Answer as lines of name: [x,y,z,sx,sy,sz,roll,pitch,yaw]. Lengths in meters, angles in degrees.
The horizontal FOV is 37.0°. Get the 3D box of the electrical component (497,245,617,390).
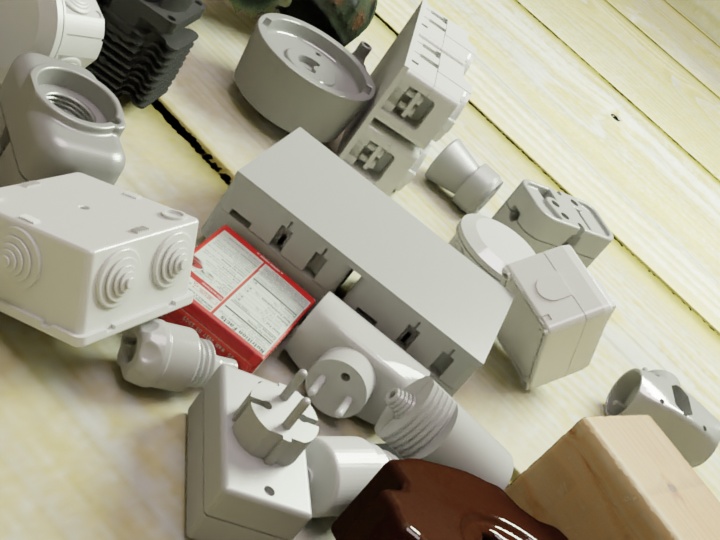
electrical component: [0.136,0.037,0.767,0.061,0.096,0.061,-19,57,-16]

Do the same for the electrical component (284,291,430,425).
electrical component: [-0.007,0.060,0.618,0.077,0.044,0.079,39,28,2]

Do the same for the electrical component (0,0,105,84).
electrical component: [-0.205,-0.155,0.675,0.080,0.080,0.051,46,24,16]

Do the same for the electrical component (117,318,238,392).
electrical component: [-0.091,0.046,0.553,0.061,0.035,0.035,17,34,-37]

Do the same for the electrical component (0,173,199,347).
electrical component: [-0.139,-0.010,0.533,0.100,0.048,0.100,21,22,23]

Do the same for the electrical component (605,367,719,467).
electrical component: [0.231,0.103,0.828,0.077,0.043,0.079,32,29,-11]

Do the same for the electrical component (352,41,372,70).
electrical component: [-0.011,-0.172,0.940,0.035,0.061,0.035,28,30,-18]

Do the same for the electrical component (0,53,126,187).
electrical component: [-0.174,-0.077,0.616,0.054,0.059,0.095,12,38,-40]

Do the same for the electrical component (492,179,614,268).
electrical component: [0.163,-0.032,0.932,0.095,0.059,0.053,16,35,-35]

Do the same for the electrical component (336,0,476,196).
electrical component: [0.042,-0.146,0.915,0.060,0.105,0.186,32,29,-10]

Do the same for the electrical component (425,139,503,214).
electrical component: [0.091,-0.080,0.938,0.055,0.045,0.045,43,29,8]

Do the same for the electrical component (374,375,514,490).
electrical component: [0.044,0.093,0.598,0.081,0.043,0.043,44,24,-23]

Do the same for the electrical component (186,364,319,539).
electrical component: [-0.045,0.079,0.513,0.047,0.075,0.083,24,31,-24]

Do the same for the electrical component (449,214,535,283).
electrical component: [0.098,-0.001,0.822,0.080,0.051,0.080,28,30,-18]

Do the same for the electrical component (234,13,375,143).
electrical component: [-0.049,-0.147,0.861,0.108,0.060,0.108,28,30,-18]

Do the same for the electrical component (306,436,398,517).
electrical component: [-0.003,0.106,0.558,0.078,0.040,0.040,9,39,-45]

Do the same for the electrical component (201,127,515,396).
electrical component: [0.000,0.000,0.698,0.186,0.060,0.105,38,28,1]
